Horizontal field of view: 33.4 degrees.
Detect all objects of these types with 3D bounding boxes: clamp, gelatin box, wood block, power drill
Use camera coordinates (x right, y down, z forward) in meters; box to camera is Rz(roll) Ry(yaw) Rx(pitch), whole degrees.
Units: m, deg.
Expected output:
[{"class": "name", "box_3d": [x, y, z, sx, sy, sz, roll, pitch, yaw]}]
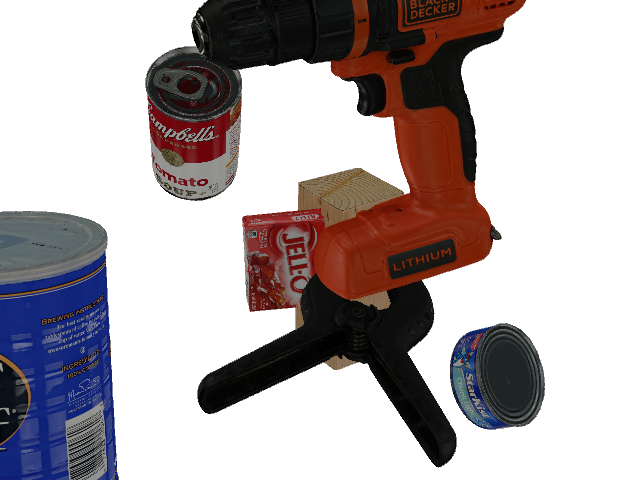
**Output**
[{"class": "clamp", "box_3d": [0.033, 0.068, 0.726, 0.165, 0.036, 0.209, 16, 36, 16]}, {"class": "gelatin box", "box_3d": [-0.032, 0.018, 0.969, 0.073, 0.089, 0.030, -5, 26, -8]}, {"class": "wood block", "box_3d": [0.030, 0.033, 1.242, 0.090, 0.206, 0.090, -16, 31, -31]}, {"class": "power drill", "box_3d": [0.028, -0.063, 0.579, 0.184, 0.188, 0.057, -15, 33, -17]}]

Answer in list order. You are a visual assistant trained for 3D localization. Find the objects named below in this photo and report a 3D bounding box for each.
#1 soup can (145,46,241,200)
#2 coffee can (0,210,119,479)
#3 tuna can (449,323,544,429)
[{"class": "soup can", "box_3d": [-0.094, -0.085, 0.791, 0.068, 0.068, 0.102, 0, -32, -6]}, {"class": "coffee can", "box_3d": [-0.156, 0.065, 0.540, 0.103, 0.140, 0.103, 0, 17, 0]}, {"class": "tuna can", "box_3d": [0.147, 0.114, 0.890, 0.085, 0.086, 0.034, 0, -13, -43]}]
